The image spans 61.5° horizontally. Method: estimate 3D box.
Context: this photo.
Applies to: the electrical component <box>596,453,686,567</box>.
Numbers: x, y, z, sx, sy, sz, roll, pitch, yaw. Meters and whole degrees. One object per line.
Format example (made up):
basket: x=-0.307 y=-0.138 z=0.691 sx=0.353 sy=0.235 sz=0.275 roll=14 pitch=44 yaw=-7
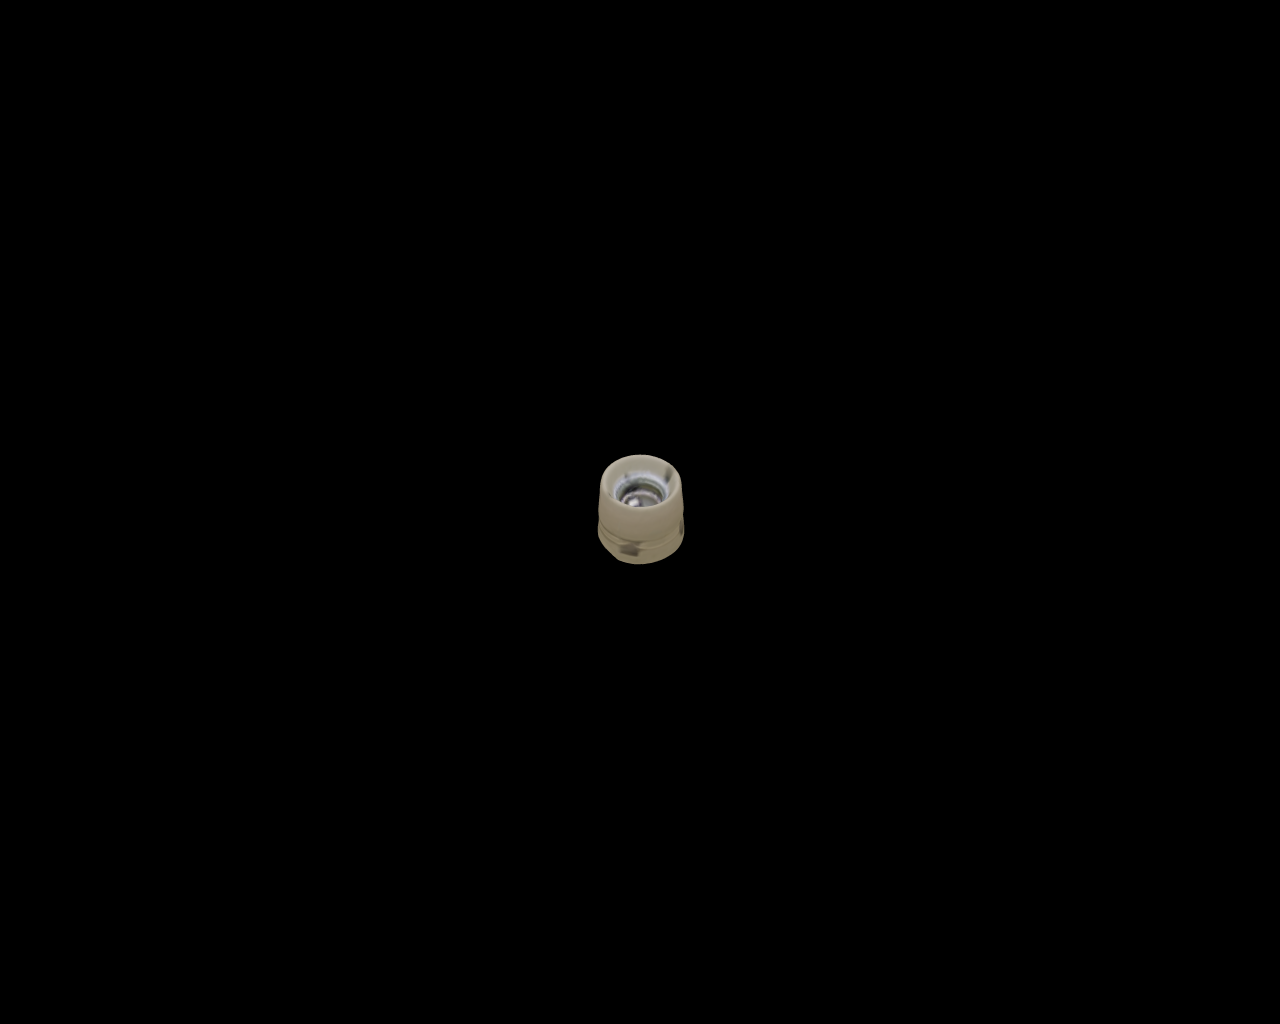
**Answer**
electrical component: x=0.001 y=-0.003 z=0.650 sx=0.055 sy=0.055 sz=0.047 roll=0 pitch=-44 yaw=0
